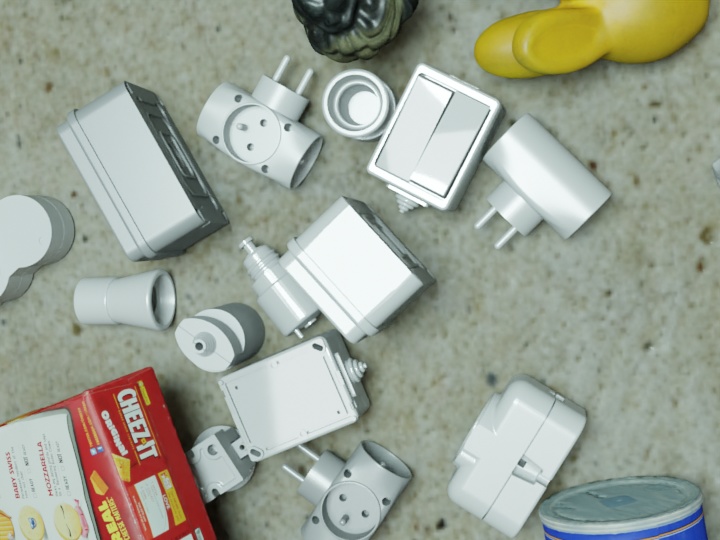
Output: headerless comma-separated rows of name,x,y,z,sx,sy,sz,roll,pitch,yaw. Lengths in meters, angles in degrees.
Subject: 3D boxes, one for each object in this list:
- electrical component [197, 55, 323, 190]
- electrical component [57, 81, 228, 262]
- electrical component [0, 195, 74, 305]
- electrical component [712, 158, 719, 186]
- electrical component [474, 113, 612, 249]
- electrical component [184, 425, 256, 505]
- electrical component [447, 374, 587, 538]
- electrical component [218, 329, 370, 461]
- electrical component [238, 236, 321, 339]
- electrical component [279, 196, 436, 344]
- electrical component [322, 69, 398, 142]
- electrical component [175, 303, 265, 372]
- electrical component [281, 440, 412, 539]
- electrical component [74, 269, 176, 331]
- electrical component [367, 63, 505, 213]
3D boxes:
electrical component,-0.061,-0.108,0.742,0.077,0.044,0.079,31,98,8
electrical component,-0.150,-0.065,0.745,0.057,0.078,0.113,-30,88,8
electrical component,-0.275,0.000,0.774,0.138,0.074,0.052,-41,85,10
electrical component,0.261,-0.066,0.684,0.062,0.043,0.043,-31,87,10
electrical component,0.111,-0.049,0.713,0.077,0.043,0.079,45,100,5
electrical component,-0.101,0.137,0.758,0.066,0.055,0.048,-34,87,11
electrical component,0.101,0.121,0.720,0.059,0.054,0.095,31,98,7
electrical component,-0.037,0.082,0.740,0.096,0.061,0.061,-23,89,11
electrical component,-0.056,0.010,0.750,0.040,0.040,0.078,-40,85,10
electrical component,0.000,0.000,0.702,0.057,0.113,0.078,-43,85,7
electrical component,0.002,-0.110,0.724,0.045,0.055,0.045,1,93,10
electrical component,-0.097,0.047,0.739,0.043,0.081,0.043,1,93,11
electrical component,-0.017,0.151,0.749,0.079,0.044,0.077,35,99,7
electrical component,-0.171,0.022,0.773,0.065,0.044,0.044,-1,93,16
electrical component,0.048,-0.081,0.715,0.062,0.061,0.096,28,98,8
